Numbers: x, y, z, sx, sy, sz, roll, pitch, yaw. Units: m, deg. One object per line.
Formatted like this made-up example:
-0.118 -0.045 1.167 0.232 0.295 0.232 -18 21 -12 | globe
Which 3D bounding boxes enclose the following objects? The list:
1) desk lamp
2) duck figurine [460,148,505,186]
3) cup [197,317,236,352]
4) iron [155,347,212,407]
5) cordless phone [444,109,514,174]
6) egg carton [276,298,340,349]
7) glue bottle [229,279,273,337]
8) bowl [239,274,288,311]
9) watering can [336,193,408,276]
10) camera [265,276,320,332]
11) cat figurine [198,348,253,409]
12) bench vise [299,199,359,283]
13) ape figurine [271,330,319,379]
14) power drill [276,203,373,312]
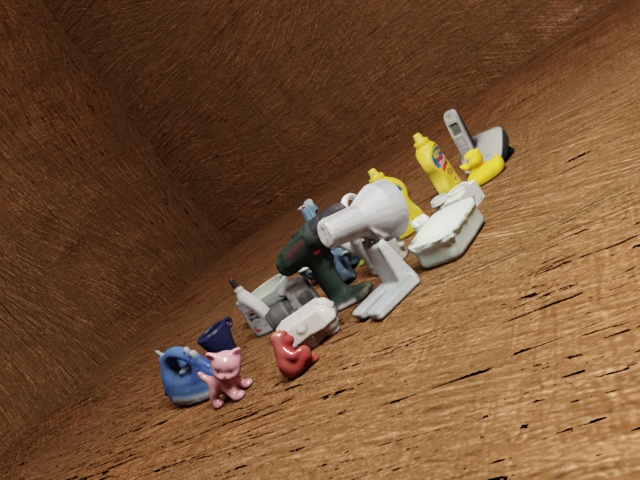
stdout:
0.104 0.013 1.120 0.203 0.213 0.117 -41 11 -27 | desk lamp
0.402 -0.191 1.439 0.104 0.086 0.077 -33 10 19 | duck figurine
-0.254 0.267 1.513 0.091 0.095 0.118 -27 13 43 | cup
-0.311 0.307 1.375 0.257 0.141 0.119 -24 15 50 | iron
0.411 -0.276 1.520 0.094 0.185 0.147 -43 12 -33 | cordless phone
-0.028 0.184 1.193 0.150 0.069 0.107 -35 10 6 | egg carton
-0.181 0.170 1.485 0.078 0.173 0.037 -30 12 33 | glue bottle
-0.146 0.173 1.648 0.167 0.075 0.167 -35 10 7 | bowl
0.104 -0.018 1.326 0.172 0.194 0.101 -33 10 17 | watering can
-0.070 0.155 1.385 0.137 0.101 0.143 -37 10 -3 | camera
-0.205 0.280 1.205 0.127 0.118 0.067 -30 12 32 | cat figurine
0.023 -0.002 1.455 0.121 0.220 0.207 -35 10 6 | bench vise
-0.059 0.212 1.099 0.076 0.092 0.077 -38 10 -12 | ape figurine
0.020 0.048 1.263 0.229 0.208 0.076 -30 12 31 | power drill
